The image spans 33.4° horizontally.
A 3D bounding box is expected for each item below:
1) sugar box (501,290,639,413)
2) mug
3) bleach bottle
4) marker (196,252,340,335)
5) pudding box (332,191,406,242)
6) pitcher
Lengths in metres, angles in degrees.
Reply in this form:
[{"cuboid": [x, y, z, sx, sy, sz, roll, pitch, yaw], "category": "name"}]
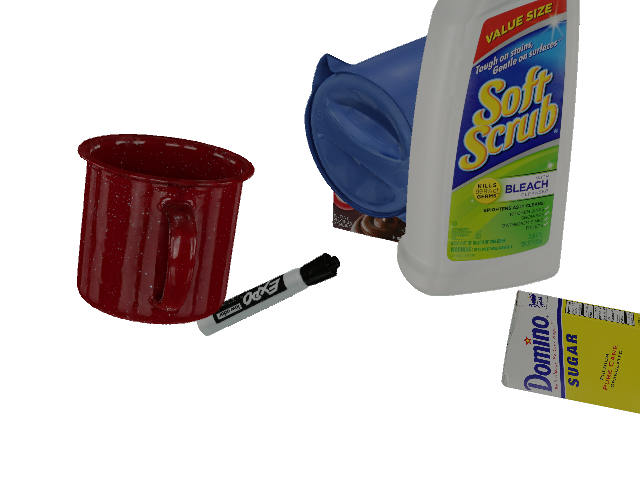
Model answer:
[{"cuboid": [0.270, 0.112, 1.037, 0.176, 0.093, 0.048, 9, 22, 9], "category": "sugar box"}, {"cuboid": [-0.083, -0.002, 0.563, 0.093, 0.081, 0.117, 3, 19, -21], "category": "mug"}, {"cuboid": [0.096, -0.094, 0.613, 0.102, 0.251, 0.068, -7, 28, -10], "category": "bleach bottle"}, {"cuboid": [-0.039, 0.040, 0.799, 0.121, 0.020, 0.020, -26, -9, 19], "category": "marker"}, {"cuboid": [0.068, -0.050, 1.158, 0.114, 0.090, 0.039, 13, 23, 31], "category": "pudding box"}, {"cuboid": [0.118, -0.117, 0.959, 0.242, 0.149, 0.145, -31, 40, -35], "category": "pitcher"}]
